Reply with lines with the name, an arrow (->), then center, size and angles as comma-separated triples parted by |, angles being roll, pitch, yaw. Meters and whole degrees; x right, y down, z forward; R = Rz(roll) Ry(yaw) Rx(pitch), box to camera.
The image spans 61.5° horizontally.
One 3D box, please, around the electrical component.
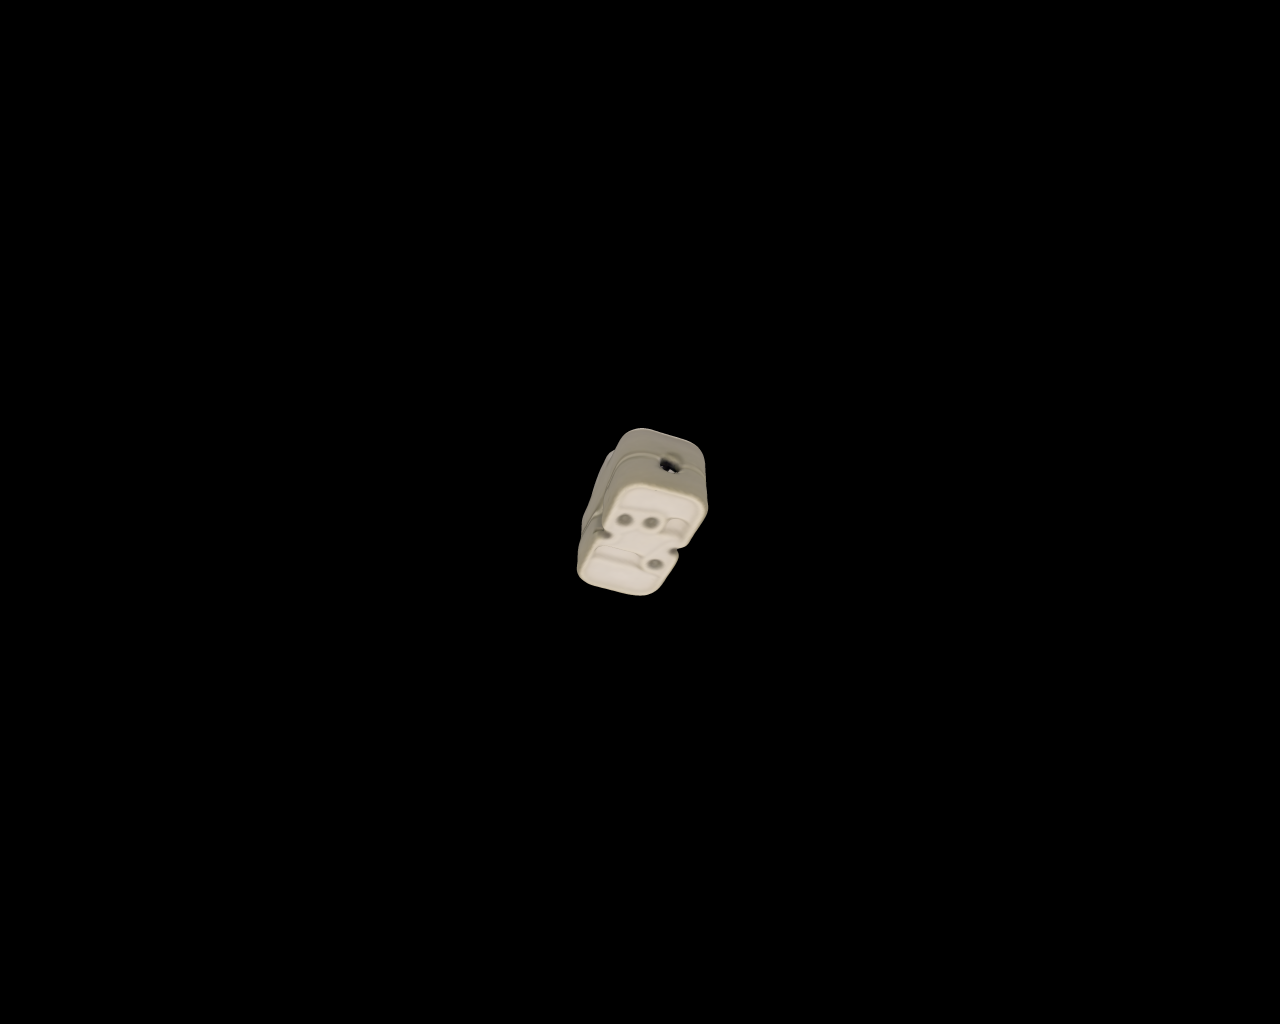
electrical component -> 0.001, -0.003, 0.650 | 0.054, 0.059, 0.095 | 15, -46, -15
